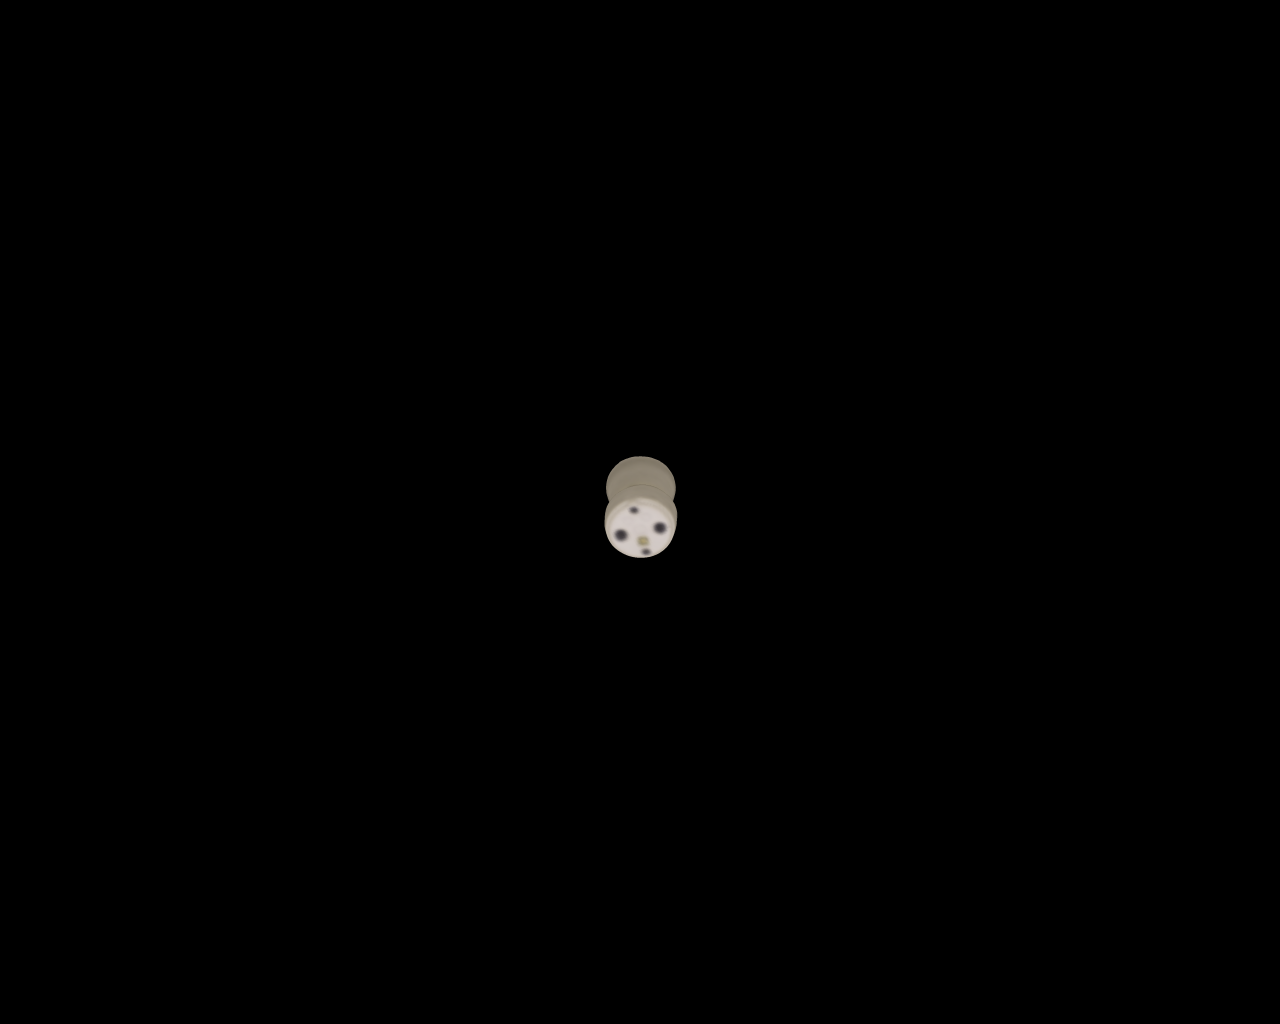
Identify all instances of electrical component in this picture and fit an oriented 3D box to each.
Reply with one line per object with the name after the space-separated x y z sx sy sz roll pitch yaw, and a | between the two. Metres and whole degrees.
0.001 -0.003 0.650 0.045 0.044 0.055 0 30 0 | electrical component
